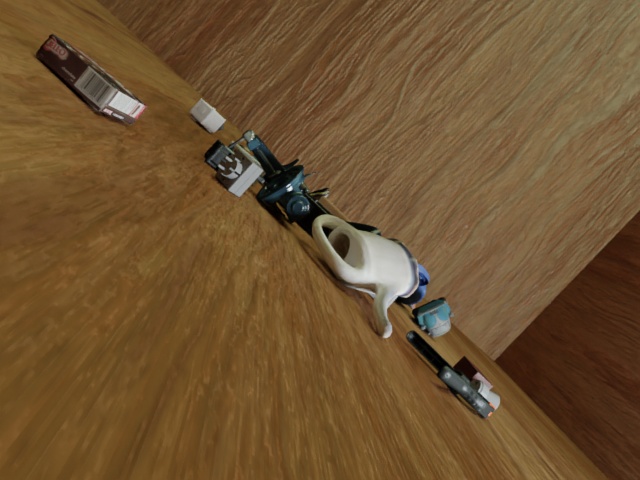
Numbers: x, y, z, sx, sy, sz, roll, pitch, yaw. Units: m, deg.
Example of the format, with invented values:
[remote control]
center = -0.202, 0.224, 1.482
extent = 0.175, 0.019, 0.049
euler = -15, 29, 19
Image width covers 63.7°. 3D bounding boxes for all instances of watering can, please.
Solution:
[watering can]
center = 0.106, 0.068, 1.010
extent = 0.223, 0.102, 0.355
euler = 14, 30, -37

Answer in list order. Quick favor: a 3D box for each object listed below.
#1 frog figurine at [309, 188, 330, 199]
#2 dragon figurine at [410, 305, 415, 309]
[frog figurine]
center = 0.005, -0.089, 1.760
extent = 0.138, 0.123, 0.158
euler = -152, -131, -73
[dragon figurine]
center = 0.207, 0.088, 1.872
extent = 0.413, 0.123, 0.239
euler = 46, -12, 11
